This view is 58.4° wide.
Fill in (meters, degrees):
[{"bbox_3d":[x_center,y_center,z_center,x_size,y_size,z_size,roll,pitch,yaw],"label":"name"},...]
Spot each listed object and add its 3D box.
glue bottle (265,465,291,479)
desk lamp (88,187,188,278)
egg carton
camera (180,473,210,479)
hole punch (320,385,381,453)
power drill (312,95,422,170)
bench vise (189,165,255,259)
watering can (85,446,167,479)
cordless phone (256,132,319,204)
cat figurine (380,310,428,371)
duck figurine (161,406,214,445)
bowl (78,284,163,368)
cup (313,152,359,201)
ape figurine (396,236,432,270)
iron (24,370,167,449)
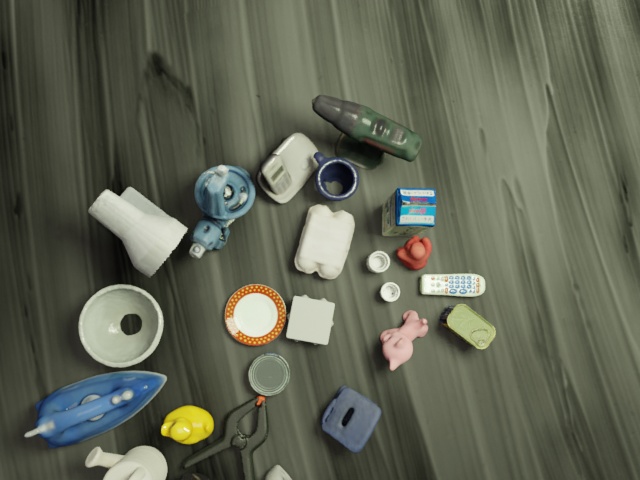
[{"bbox_3d":[-0.075,0.497,1.115,0.037,0.173,0.078,-43,88,-5],"label":"glue bottle"},{"bbox_3d":[-0.357,-0.022,1.130,0.203,0.213,0.118,37,84,1],"label":"desk lamp"},{"bbox_3d":[0.011,0.004,1.218,0.107,0.069,0.150,15,84,-1],"label":"egg carton"},{"bbox_3d":[-0.248,0.547,1.138,0.143,0.100,0.137,14,84,-1],"label":"camera"},{"bbox_3d":[0.061,0.367,1.176,0.101,0.091,0.109,31,84,1],"label":"hole punch"},{"bbox_3d":[0.088,-0.213,1.173,0.229,0.208,0.076,20,84,-1],"label":"power drill"},{"bbox_3d":[-0.196,-0.062,1.138,0.121,0.219,0.207,7,84,-2],"label":"bench vise"},{"bbox_3d":[-0.370,0.466,1.093,0.173,0.194,0.101,19,84,-1],"label":"watering can"},{"bbox_3d":[-0.067,-0.159,1.171,0.094,0.185,0.148,37,84,1],"label":"cordless phone"},{"bbox_3d":[0.173,0.206,1.183,0.128,0.117,0.067,-43,88,-6],"label":"cat figurine"},{"bbox_3d":[-0.271,0.381,1.160,0.104,0.086,0.077,2,84,-2],"label":"duck figurine"},{"bbox_3d":[-0.400,0.175,1.179,0.167,0.074,0.167,0,85,-3],"label":"bowl"},{"bbox_3d":[0.025,-0.132,1.219,0.092,0.095,0.118,-40,87,-5],"label":"cup"},{"bbox_3d":[0.203,0.025,1.214,0.078,0.092,0.076,-4,85,-3],"label":"ape figurine"},{"bbox_3d":[-0.439,0.327,1.129,0.258,0.141,0.119,-22,86,-5],"label":"iron"}]
